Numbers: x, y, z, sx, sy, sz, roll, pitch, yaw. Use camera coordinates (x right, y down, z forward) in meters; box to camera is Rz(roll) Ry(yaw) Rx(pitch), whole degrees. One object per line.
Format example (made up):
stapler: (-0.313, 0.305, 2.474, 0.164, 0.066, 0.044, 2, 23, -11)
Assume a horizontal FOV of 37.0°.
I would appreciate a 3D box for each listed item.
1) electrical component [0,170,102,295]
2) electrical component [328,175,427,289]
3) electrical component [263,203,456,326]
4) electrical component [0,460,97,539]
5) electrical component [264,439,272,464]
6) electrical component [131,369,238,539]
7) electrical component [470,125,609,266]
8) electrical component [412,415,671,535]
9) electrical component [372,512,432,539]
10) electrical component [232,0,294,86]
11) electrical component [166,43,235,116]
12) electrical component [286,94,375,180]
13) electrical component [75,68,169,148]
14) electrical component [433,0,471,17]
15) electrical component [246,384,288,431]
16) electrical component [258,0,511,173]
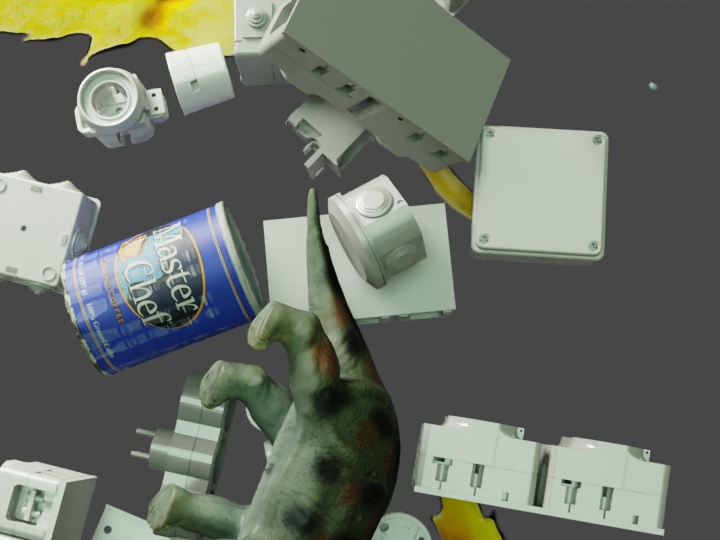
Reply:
electrical component: (-0.281, -0.032, 0.923, 0.100, 0.048, 0.099, 14, 83, 4)
electrical component: (0.012, -0.030, 0.833, 0.051, 0.080, 0.080, -28, 82, -8)
electrical component: (0.000, 0.000, 0.901, 0.150, 0.061, 0.089, -6, 82, 1)
electrical component: (-0.272, 0.234, 0.863, 0.062, 0.089, 0.150, 13, 82, 4)
electrical component: (-0.049, 0.157, 0.889, 0.055, 0.048, 0.066, -10, 81, -7)
electrical component: (-0.152, 0.150, 0.890, 0.074, 0.052, 0.138, 12, 82, 4)
electrical component: (0.150, -0.061, 0.908, 0.109, 0.056, 0.108, 4, 82, 3)
electrical component: (0.139, 0.158, 0.852, 0.186, 0.105, 0.060, 9, 82, 3)
electrical component: (0.031, 0.224, 0.875, 0.055, 0.047, 0.055, 0, 82, 2)
electrical component: (-0.075, -0.200, 0.916, 0.061, 0.096, 0.061, -1, 82, -1)
electrical component: (-0.138, -0.167, 0.935, 0.047, 0.055, 0.055, -17, 82, -4)
electrical component: (-0.026, -0.121, 0.931, 0.064, 0.042, 0.081, 42, 85, 11)
electrical component: (-0.211, -0.141, 0.932, 0.078, 0.057, 0.058, -12, 82, 0)
electrical component: (0.110, -0.332, 0.946, 0.105, 0.060, 0.186, 44, 85, 7)
electrical component: (-0.072, 0.115, 0.895, 0.040, 0.046, 0.040, 0, 82, 2)
electrical component: (0.020, -0.174, 0.884, 0.186, 0.060, 0.105, 32, 68, -22)
